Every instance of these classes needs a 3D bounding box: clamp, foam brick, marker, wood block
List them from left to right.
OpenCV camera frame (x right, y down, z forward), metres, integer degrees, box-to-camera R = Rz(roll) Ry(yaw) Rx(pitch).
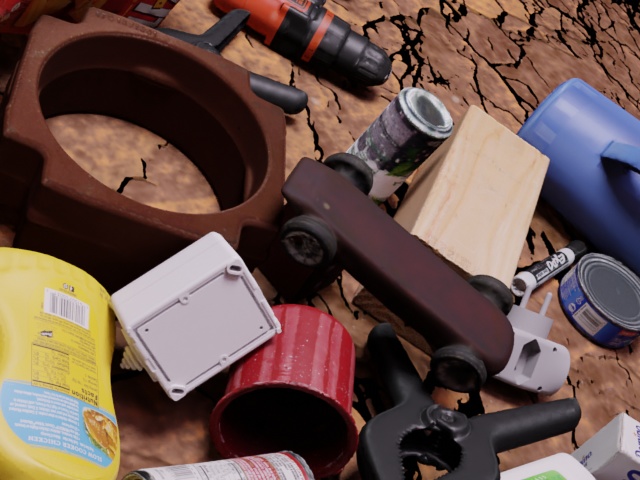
[{"bbox_3d":[-0.091,-0.142,0.905,0.171,0.039,0.120,-25,62,-43],"label":"clamp"},{"bbox_3d":[-0.005,0.001,0.797,0.051,0.078,0.052,49,44,14],"label":"foam brick"},{"bbox_3d":[0.091,0.132,0.712,0.164,0.036,0.209,17,26,8],"label":"clamp"},{"bbox_3d":[0.114,-0.011,0.883,0.090,0.091,0.205,35,40,-4],"label":"wood block"},{"bbox_3d":[0.211,0.024,0.974,0.120,0.020,0.020,-24,68,-46],"label":"marker"}]

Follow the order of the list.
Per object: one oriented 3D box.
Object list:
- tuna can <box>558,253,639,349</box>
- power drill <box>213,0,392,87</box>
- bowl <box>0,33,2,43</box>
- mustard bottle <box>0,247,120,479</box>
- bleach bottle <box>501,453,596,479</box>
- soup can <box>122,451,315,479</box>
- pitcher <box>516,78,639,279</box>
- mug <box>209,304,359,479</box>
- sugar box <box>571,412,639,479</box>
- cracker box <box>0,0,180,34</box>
[{"bbox_3d":[0.259,0.055,0.967,0.086,0.034,0.086,20,43,-19],"label":"tuna can"},{"bbox_3d":[0.001,-0.241,1.051,0.184,0.057,0.187,29,40,-8],"label":"power drill"},{"bbox_3d":[-0.308,-0.191,0.783,0.162,0.055,0.162,19,43,-19],"label":"bowl"},{"bbox_3d":[-0.158,0.100,0.603,0.096,0.058,0.191,32,35,-42],"label":"mustard bottle"},{"bbox_3d":[0.090,0.211,0.673,0.250,0.068,0.103,-9,51,-38],"label":"bleach bottle"},{"bbox_3d":[-0.059,0.160,0.612,0.102,0.069,0.068,1,51,-34],"label":"soup can"},{"bbox_3d":[0.300,-0.044,1.012,0.243,0.149,0.144,42,41,11],"label":"pitcher"},{"bbox_3d":[-0.013,0.104,0.693,0.117,0.093,0.081,54,25,-30],"label":"mug"},{"bbox_3d":[0.261,0.207,0.776,0.176,0.093,0.048,31,39,-6],"label":"sugar box"},{"bbox_3d":[-0.157,-0.227,0.795,0.072,0.164,0.213,51,23,9],"label":"cracker box"}]
